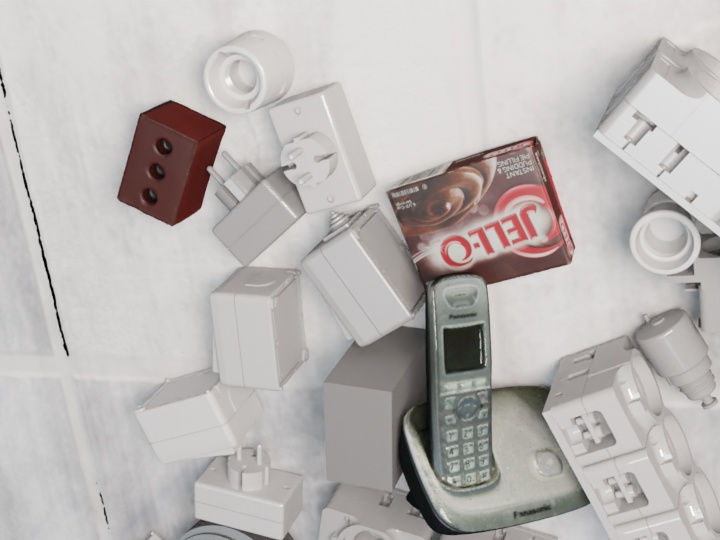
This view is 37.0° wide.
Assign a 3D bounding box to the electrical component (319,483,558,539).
[{"bbox_3d":[0.058,0.253,0.892,0.186,0.060,0.105,14,116,14],"label":"electrical component"}]

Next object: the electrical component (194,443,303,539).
[{"bbox_3d":[-0.095,0.179,0.925,0.083,0.047,0.075,10,115,16],"label":"electrical component"}]

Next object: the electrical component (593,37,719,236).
[{"bbox_3d":[0.243,-0.061,0.665,0.186,0.105,0.060,39,119,1],"label":"electrical component"}]

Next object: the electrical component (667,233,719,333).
[{"bbox_3d":[0.252,0.008,0.728,0.081,0.042,0.063,-2,113,21],"label":"electrical component"}]

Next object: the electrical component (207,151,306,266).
[{"bbox_3d":[-0.085,-0.056,0.821,0.076,0.047,0.066,48,119,-4],"label":"electrical component"}]

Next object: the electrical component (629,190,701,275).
[{"bbox_3d":[0.205,-0.029,0.715,0.044,0.065,0.044,8,115,17],"label":"electrical component"}]

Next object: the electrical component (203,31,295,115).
[{"bbox_3d":[-0.082,-0.143,0.783,0.055,0.047,0.055,8,114,17],"label":"electrical component"}]

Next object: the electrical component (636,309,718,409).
[{"bbox_3d":[0.228,0.064,0.761,0.040,0.040,0.078,-30,100,28],"label":"electrical component"}]

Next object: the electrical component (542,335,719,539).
[{"bbox_3d":[0.200,0.134,0.772,0.062,0.089,0.150,-24,102,27],"label":"electrical component"}]

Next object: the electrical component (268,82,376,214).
[{"bbox_3d":[-0.033,-0.082,0.774,0.047,0.075,0.083,-13,107,24],"label":"electrical component"}]

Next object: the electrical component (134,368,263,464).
[{"bbox_3d":[-0.139,0.124,0.909,0.096,0.061,0.061,-17,105,26],"label":"electrical component"}]

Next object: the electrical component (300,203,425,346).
[{"bbox_3d":[0.000,0.000,0.805,0.061,0.061,0.096,-32,99,28],"label":"electrical component"}]

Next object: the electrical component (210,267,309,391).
[{"bbox_3d":[-0.082,0.052,0.857,0.061,0.061,0.096,4,113,19],"label":"electrical component"}]

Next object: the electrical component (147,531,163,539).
[{"bbox_3d":[-0.205,0.301,0.989,0.061,0.096,0.061,43,119,-1],"label":"electrical component"}]
